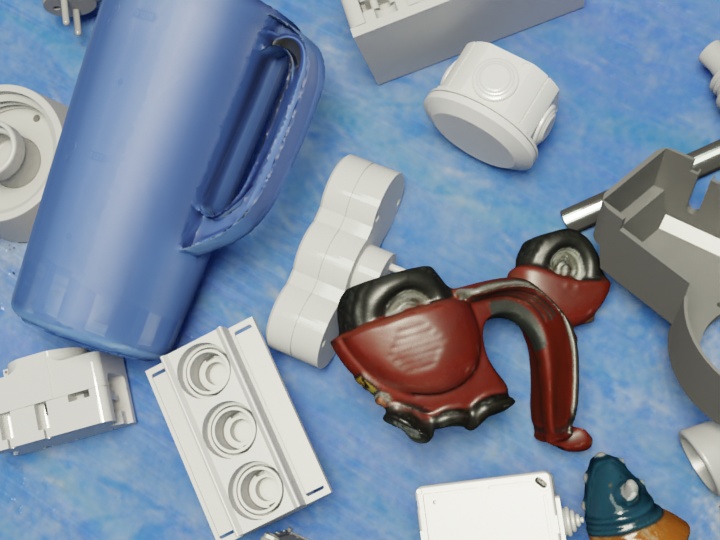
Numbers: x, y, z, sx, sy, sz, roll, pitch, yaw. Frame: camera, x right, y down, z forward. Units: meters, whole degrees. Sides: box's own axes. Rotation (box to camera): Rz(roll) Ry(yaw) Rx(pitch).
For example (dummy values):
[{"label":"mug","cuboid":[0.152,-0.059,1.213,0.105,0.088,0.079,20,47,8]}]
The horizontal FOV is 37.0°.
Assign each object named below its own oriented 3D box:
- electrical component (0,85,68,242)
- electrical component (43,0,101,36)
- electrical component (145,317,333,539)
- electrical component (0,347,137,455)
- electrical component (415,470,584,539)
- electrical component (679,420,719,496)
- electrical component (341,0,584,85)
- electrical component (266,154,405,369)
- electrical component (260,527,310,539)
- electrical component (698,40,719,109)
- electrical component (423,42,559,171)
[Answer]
[{"label":"electrical component","cuboid":[-0.246,-0.078,0.757,0.108,0.060,0.108,-2,80,11]},{"label":"electrical component","cuboid":[-0.207,-0.206,0.763,0.044,0.077,0.079,-10,79,9]},{"label":"electrical component","cuboid":[-0.075,0.103,0.691,0.079,0.063,0.121,-27,76,6]},{"label":"electrical component","cuboid":[-0.205,0.086,0.726,0.089,0.050,0.055,-16,78,8]},{"label":"electrical component","cuboid":[0.087,0.156,0.651,0.096,0.061,0.061,-9,78,10]},{"label":"electrical component","cuboid":[0.231,0.100,0.643,0.065,0.044,0.044,-29,76,0]},{"label":"electrical component","cuboid":[0.064,-0.188,0.700,0.150,0.089,0.061,-20,77,7]},{"label":"electrical component","cuboid":[0.000,0.000,0.699,0.074,0.052,0.138,22,85,14]},{"label":"electrical component","cuboid":[-0.022,0.207,0.663,0.096,0.062,0.061,20,85,14]},{"label":"electrical component","cuboid":[0.241,-0.118,0.677,0.048,0.048,0.062,-39,69,3]},{"label":"electrical component","cuboid":[0.085,-0.103,0.687,0.080,0.080,0.051,30,82,14]}]
